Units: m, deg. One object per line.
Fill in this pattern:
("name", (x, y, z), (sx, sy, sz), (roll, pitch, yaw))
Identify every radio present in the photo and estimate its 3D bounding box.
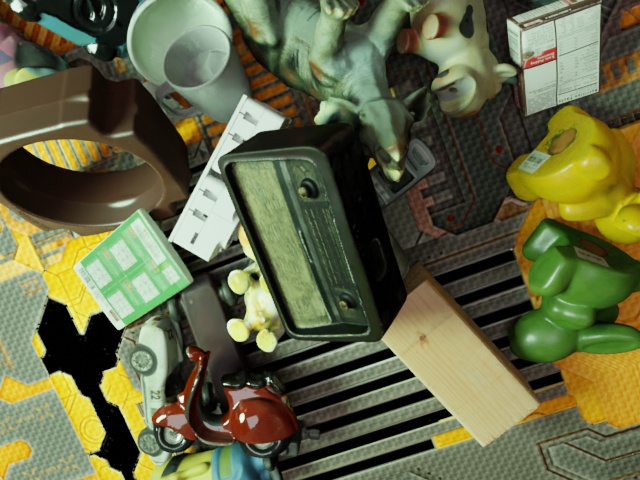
("radio", (-0.001, -0.002, 0.559), (0.131, 0.073, 0.229), (-2, 120, 34))

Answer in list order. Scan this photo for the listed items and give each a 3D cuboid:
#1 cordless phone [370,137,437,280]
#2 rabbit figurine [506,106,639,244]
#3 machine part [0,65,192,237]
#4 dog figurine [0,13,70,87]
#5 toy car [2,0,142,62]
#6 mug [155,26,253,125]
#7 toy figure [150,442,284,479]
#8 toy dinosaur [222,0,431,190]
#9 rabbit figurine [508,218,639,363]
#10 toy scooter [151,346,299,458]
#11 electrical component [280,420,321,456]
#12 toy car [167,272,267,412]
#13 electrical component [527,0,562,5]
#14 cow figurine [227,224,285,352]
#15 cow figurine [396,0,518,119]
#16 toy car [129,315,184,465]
("cordless phone", (0.082, -0.024, 0.658), (0.184, 0.089, 0.146), (-38, 95, 6))
("rabbit figurine", (0.331, -0.058, 0.608), (0.173, 0.162, 0.122), (41, 89, -21))
("machine part", (-0.266, -0.093, 0.614), (0.201, 0.201, 0.087), (-12, 64, 7))
("dog figurine", (-0.383, -0.238, 0.646), (0.192, 0.108, 0.219), (-6, 97, 7))
("toy car", (-0.285, -0.286, 0.625), (0.103, 0.161, 0.109), (45, 114, 40))
("mug", (-0.130, -0.175, 0.629), (0.109, 0.107, 0.081), (-38, 66, 4))
("toy figure", (-0.144, 0.326, 0.740), (0.180, 0.089, 0.082), (-17, 94, -1))
("toy dinosaur", (-0.018, -0.222, 0.601), (0.131, 0.192, 0.405), (-34, 65, -30))
("rabbit figurine", (0.303, 0.079, 0.658), (0.159, 0.121, 0.170), (16, 120, -5))
("toy scooter", (-0.117, 0.198, 0.670), (0.184, 0.075, 0.135), (2, 99, -3))
("electrical component", (-0.047, 0.268, 0.728), (0.094, 0.063, 0.021), (3, 100, 3))
("toy car", (-0.134, 0.137, 0.718), (0.089, 0.053, 0.202), (-18, 102, 3))
("electrical component", (0.244, -0.329, 0.578), (0.115, 0.058, 0.134), (4, 101, -24))
("cow figurine", (-0.064, 0.043, 0.665), (0.068, 0.098, 0.167), (11, 111, 15))
("cow figurine", (0.154, -0.232, 0.605), (0.127, 0.085, 0.194), (-1, 86, -30))
("toy car", (-0.212, 0.202, 0.725), (0.056, 0.073, 0.201), (-1, 100, 5))
